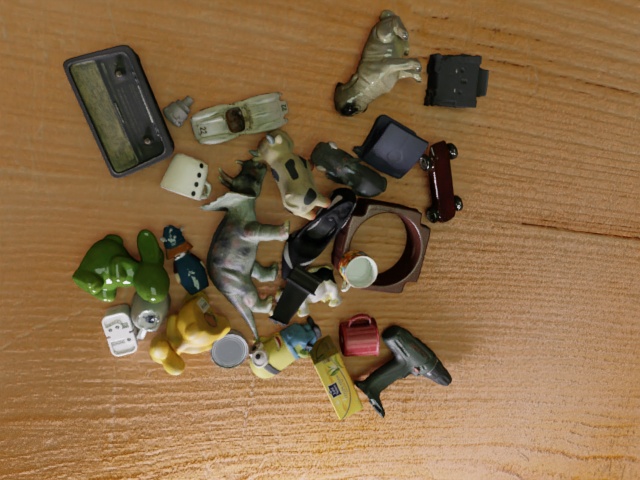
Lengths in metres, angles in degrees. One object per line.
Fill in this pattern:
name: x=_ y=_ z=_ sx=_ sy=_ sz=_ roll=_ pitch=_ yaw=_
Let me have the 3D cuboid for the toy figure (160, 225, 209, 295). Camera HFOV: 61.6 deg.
toy figure: x=-0.290 y=0.041 z=1.134 sx=0.058 sy=0.064 sz=0.154 roll=-26 pitch=93 yaw=32

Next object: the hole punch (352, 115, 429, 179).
hole punch: x=0.161 y=-0.200 z=1.179 sx=0.142 sy=0.092 sz=0.115 roll=23 pitch=102 yaw=-22

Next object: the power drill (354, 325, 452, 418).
power drill: x=0.202 y=0.339 z=1.330 sx=0.207 sy=0.086 sz=0.231 roll=-40 pitch=108 yaw=-4

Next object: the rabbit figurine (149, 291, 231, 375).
rabbit figurine: x=-0.296 y=0.216 z=1.146 sx=0.173 sy=0.162 sz=0.121 roll=-31 pitch=109 yaw=19

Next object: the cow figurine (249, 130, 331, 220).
cow figurine: x=-0.067 y=-0.141 z=1.105 sx=0.085 sy=0.195 sz=0.127 roll=-33 pitch=158 yaw=29

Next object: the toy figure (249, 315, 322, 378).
toy figure: x=-0.079 y=0.251 z=1.241 sx=0.180 sy=0.082 sz=0.089 roll=-29 pitch=108 yaw=-8

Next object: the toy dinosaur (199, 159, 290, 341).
toy dinosaur: x=-0.174 y=0.032 z=1.144 sx=0.192 sy=0.131 sz=0.404 roll=14 pitch=106 yaw=-4

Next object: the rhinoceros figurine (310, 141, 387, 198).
rhinoceros figurine: x=0.058 y=-0.146 z=1.149 sx=0.190 sy=0.112 sz=0.073 roll=28 pitch=99 yaw=-31

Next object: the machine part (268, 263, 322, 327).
machine part: x=-0.058 y=0.126 z=1.167 sx=0.084 sy=0.039 sz=0.139 roll=37 pitch=82 yaw=-14

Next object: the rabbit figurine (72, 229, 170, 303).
rabbit figurine: x=-0.376 y=0.065 z=1.088 sx=0.170 sy=0.121 sz=0.159 roll=19 pitch=62 yaw=7

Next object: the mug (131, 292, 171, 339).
mug: x=-0.363 y=0.157 z=1.128 sx=0.081 sy=0.107 sz=0.109 roll=27 pitch=95 yaw=-18

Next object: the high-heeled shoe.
high-heeled shoe: x=-0.002 y=-0.003 z=1.157 sx=0.086 sy=0.145 sz=0.248 roll=27 pitch=95 yaw=-19

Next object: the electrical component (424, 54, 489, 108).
electrical component: x=0.305 y=-0.350 z=1.190 sx=0.134 sy=0.058 sz=0.114 roll=-2 pitch=107 yaw=-13

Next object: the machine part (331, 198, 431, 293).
machine part: x=0.136 y=0.013 z=1.229 sx=0.201 sy=0.087 sz=0.200 roll=9 pitch=102 yaw=-15

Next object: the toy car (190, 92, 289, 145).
toy car: x=-0.162 y=-0.248 z=1.097 sx=0.202 sy=0.056 sz=0.073 roll=-16 pitch=108 yaw=-9

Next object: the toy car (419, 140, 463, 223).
toy car: x=0.276 y=-0.131 z=1.232 sx=0.089 sy=0.053 sz=0.201 roll=-25 pitch=121 yaw=-14

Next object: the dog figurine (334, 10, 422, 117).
dog figurine: x=0.099 y=-0.365 z=1.120 sx=0.191 sy=0.121 sz=0.172 roll=-21 pitch=76 yaw=10

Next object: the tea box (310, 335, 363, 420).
tea box: x=0.035 y=0.326 z=1.281 sx=0.068 sy=0.098 sz=0.169 roll=-24 pitch=111 yaw=-7

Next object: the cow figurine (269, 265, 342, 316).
cow figurine: x=-0.042 y=0.119 z=1.221 sx=0.167 sy=0.068 sz=0.098 roll=-16 pitch=103 yaw=-13

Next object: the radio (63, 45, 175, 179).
radio: x=-0.378 y=-0.247 z=1.033 sx=0.131 sy=0.073 sz=0.229 roll=-21 pitch=110 yaw=-7
